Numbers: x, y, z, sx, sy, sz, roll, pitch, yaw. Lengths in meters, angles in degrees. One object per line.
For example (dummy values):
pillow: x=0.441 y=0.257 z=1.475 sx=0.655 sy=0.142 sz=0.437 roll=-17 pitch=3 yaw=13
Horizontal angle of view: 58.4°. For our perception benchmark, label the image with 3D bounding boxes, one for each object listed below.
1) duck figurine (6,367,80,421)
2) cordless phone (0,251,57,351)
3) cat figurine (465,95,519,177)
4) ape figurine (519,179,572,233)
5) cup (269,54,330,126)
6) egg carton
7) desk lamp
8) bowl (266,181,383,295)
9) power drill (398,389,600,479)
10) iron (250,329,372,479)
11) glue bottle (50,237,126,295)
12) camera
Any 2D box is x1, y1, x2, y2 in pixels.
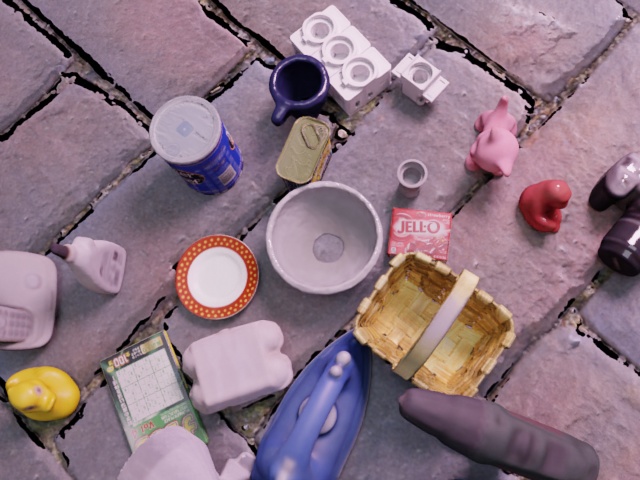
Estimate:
duck figurine: x=-0.411 y=0.221 z=0.822 sx=0.104 sy=0.086 sz=0.077 roll=18 pitch=79 yaw=10
cordless phone: x=-0.460 y=0.080 z=0.810 sx=0.094 sy=0.185 sz=0.147 roll=-6 pitch=76 yaw=5
cat figurine: x=0.255 y=-0.146 z=0.829 sx=0.067 sy=0.118 sz=0.128 roll=13 pitch=78 yaw=9
ape figurine: x=0.327 y=-0.057 z=0.813 sx=0.076 sy=0.092 sz=0.078 roll=40 pitch=83 yaw=13
cup: x=-0.033 y=-0.213 z=0.886 sx=0.091 sy=0.095 sz=0.118 roll=29 pitch=81 yaw=12
egg carton: x=-0.118 y=0.178 z=0.812 sx=0.150 sy=0.069 sz=0.107 roll=-20 pitch=75 yaw=1
desk lamp: x=-0.122 y=0.320 z=0.703 sx=0.203 sy=0.213 sz=0.118 roll=26 pitch=80 yaw=11
bowl: x=0.008 y=0.003 z=0.839 sx=0.167 sy=0.075 sz=0.167 roll=-1 pitch=76 yaw=5
power drill: x=0.201 y=0.234 z=0.695 sx=0.229 sy=0.208 sz=0.076 roll=18 pitch=79 yaw=10
iron: x=0.000 y=0.222 z=0.752 sx=0.118 sy=0.141 sz=0.258 roll=24 pitch=80 yaw=11
glue bottle: x=-0.332 y=0.029 z=0.816 sx=0.037 sy=0.173 sz=0.078 roll=6 pitch=77 yaw=7
camera: x=0.440 y=-0.030 z=0.791 sx=0.143 sy=0.101 sz=0.137 roll=41 pitch=83 yaw=13
